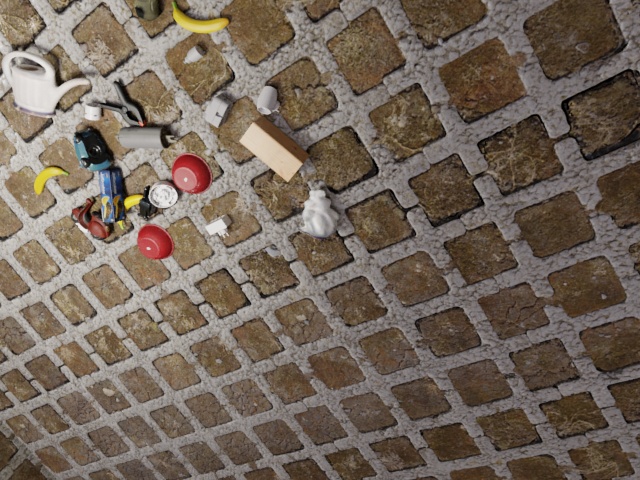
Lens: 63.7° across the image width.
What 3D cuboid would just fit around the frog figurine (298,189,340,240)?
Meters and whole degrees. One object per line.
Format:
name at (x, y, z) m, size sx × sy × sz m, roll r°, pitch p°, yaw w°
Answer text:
frog figurine at (0.005, -0.088, 1.744) m, size 0.137 × 0.125 × 0.157 m, roll 7°, pitch 114°, yaw -24°

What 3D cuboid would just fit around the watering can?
watering can at (-0.970, -0.532, 1.818) m, size 0.348 × 0.106 × 0.219 m, roll 22°, pitch 122°, yaw 7°
